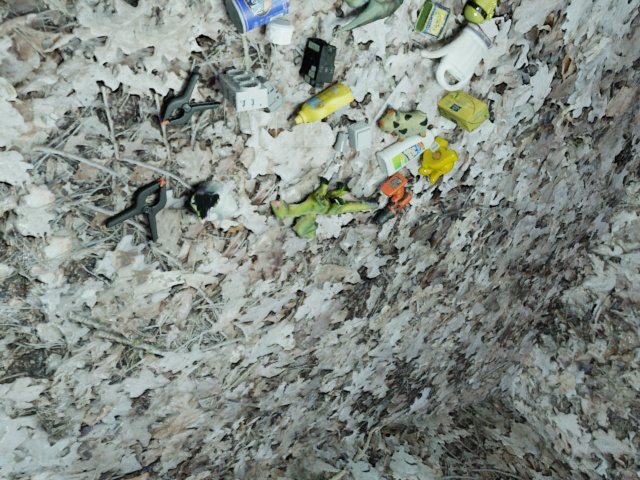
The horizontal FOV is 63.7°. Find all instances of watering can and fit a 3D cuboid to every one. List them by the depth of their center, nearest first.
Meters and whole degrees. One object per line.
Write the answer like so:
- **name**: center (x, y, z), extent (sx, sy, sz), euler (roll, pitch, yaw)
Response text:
- **watering can**: center (0.464, -0.631, 1.736), extent (0.222, 0.105, 0.346), euler (-55, 149, 13)

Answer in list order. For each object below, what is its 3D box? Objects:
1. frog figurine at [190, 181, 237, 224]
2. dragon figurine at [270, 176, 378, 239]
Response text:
- **frog figurine**: center (-0.327, -0.123, 1.625), extent (0.161, 0.123, 0.136), euler (-23, 134, -68)
- **dragon figurine**: center (0.006, -0.094, 1.867), extent (0.408, 0.125, 0.239), euler (16, 129, -37)
